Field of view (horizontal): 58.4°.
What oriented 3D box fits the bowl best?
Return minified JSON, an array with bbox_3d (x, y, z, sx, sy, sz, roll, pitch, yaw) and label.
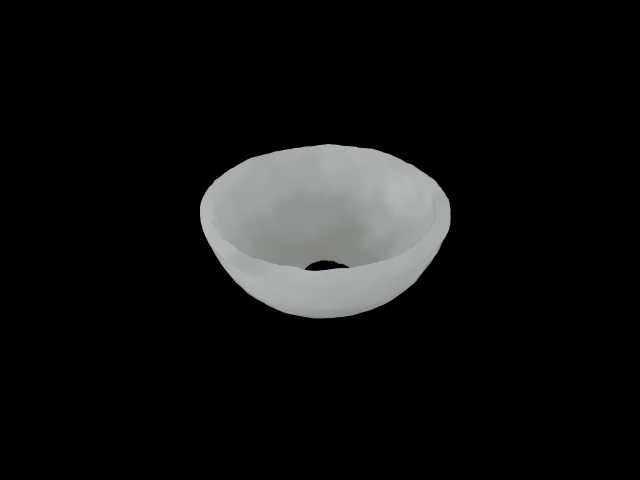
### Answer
[{"bbox_3d":[0.004,0.001,0.400,0.167,0.075,0.167,0,35,0],"label":"bowl"}]
